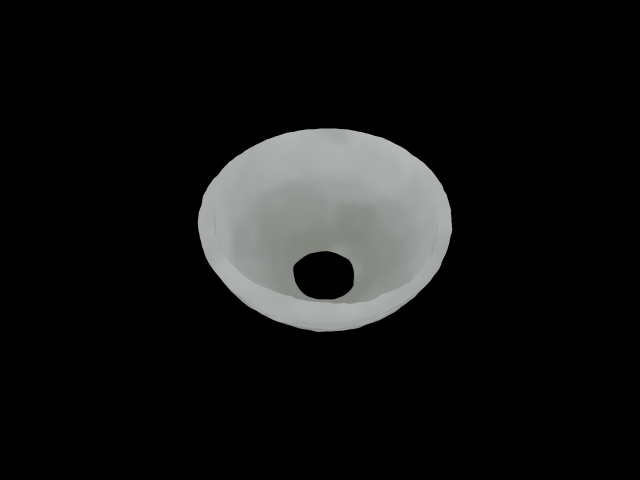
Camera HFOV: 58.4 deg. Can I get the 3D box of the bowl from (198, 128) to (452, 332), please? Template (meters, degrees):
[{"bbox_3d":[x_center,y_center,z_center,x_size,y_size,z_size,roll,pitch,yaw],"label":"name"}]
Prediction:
[{"bbox_3d":[0.004,0.001,0.400,0.167,0.075,0.167,0,50,0],"label":"bowl"}]
